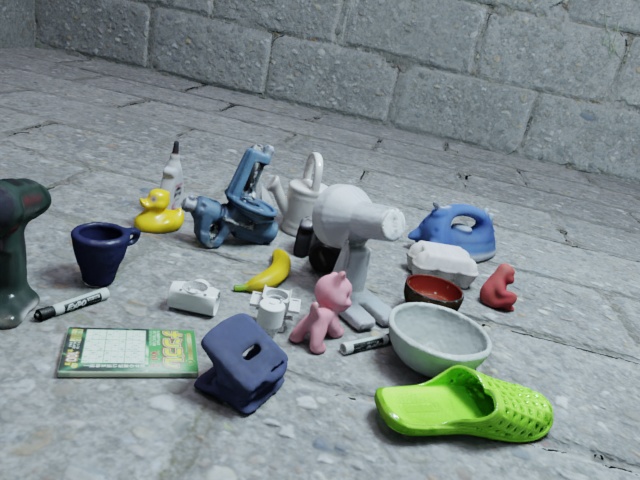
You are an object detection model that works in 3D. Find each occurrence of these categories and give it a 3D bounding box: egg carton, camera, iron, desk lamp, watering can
[{"bbox_3d":[0.266,0.053,1.255,0.150,0.069,0.107,8,22,-9],"label":"egg carton"},{"bbox_3d":[0.011,0.004,1.201,0.143,0.101,0.137,16,22,12],"label":"camera"},{"bbox_3d":[0.351,-0.027,1.400,0.259,0.141,0.118,-1,25,-29],"label":"iron"},{"bbox_3d":[0.072,0.020,1.040,0.118,0.213,0.202,-5,27,-36],"label":"desk lamp"},{"bbox_3d":[-0.033,-0.109,1.332,0.173,0.194,0.100,-5,27,-36],"label":"watering can"}]

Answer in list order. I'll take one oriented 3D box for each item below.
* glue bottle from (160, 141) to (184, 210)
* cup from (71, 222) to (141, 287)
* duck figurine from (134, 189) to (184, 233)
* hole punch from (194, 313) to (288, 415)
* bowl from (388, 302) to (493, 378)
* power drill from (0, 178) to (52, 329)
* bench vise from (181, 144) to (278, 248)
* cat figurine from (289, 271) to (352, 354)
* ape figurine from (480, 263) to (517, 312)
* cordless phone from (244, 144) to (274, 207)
[{"bbox_3d":[-0.328,-0.136,1.274,0.037,0.173,0.078,13,22,5],"label":"glue bottle"},{"bbox_3d":[-0.359,0.026,0.964,0.091,0.095,0.118,27,26,33],"label":"cup"},{"bbox_3d":[-0.338,-0.066,1.215,0.105,0.086,0.077,-4,26,-34],"label":"duck figurine"},{"bbox_3d":[-0.099,0.161,0.769,0.100,0.091,0.109,20,23,20],"label":"hole punch"},{"bbox_3d":[0.182,0.171,0.913,0.167,0.075,0.167,10,22,-4],"label":"bowl"},{"bbox_3d":[-0.445,0.011,0.800,0.075,0.208,0.229,9,22,-7],"label":"power drill"},{"bbox_3d":[-0.168,-0.089,1.178,0.208,0.220,0.121,-10,31,-44],"label":"bench vise"},{"bbox_3d":[0.011,0.104,0.932,0.067,0.118,0.128,20,23,20],"label":"cat figurine"},{"bbox_3d":[0.375,0.093,1.183,0.076,0.092,0.078,13,22,3],"label":"ape figurine"},{"bbox_3d":[-0.150,-0.141,1.364,0.094,0.185,0.147,11,22,-2],"label":"cordless phone"}]
